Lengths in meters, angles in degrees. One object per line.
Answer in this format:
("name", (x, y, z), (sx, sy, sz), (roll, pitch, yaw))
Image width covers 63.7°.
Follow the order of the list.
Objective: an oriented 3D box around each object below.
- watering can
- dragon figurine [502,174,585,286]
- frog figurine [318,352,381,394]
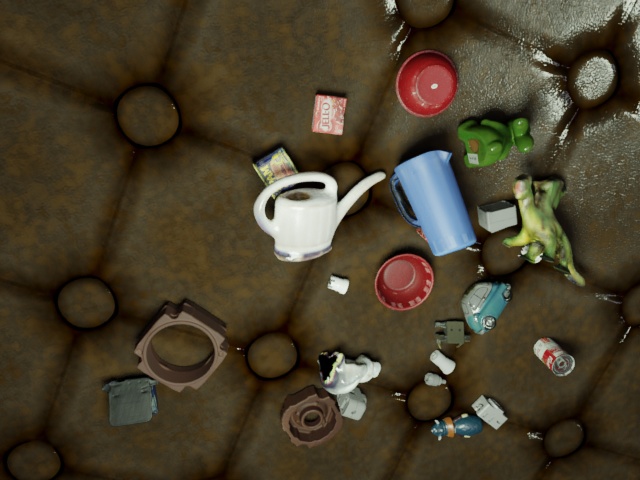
("watering can", (0.004, -0.063, 1.260), (0.349, 0.106, 0.220), (-8, 119, -25))
("dragon figurine", (0.609, -0.046, 1.344), (0.407, 0.122, 0.245), (25, 79, -35))
("frog figurine", (0.084, 0.368, 1.403), (0.158, 0.126, 0.135), (25, 136, -24))
